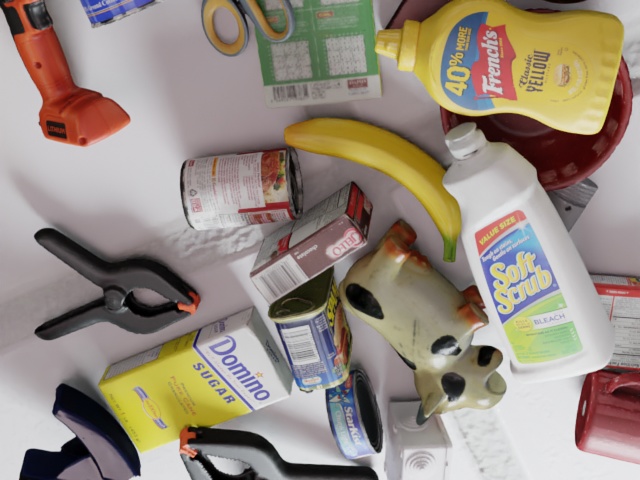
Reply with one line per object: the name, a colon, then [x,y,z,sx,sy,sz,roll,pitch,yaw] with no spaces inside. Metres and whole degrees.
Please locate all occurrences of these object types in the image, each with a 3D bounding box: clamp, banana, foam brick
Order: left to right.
clamp: [-0.206,0.044,1.054,0.171,0.039,0.120,-2,118,3]
clamp: [-0.066,0.260,1.112,0.209,0.036,0.165,28,115,-22]
banana: [0.063,-0.063,0.968,0.197,0.037,0.069,36,73,-5]
foam brick: [0.092,-0.190,0.913,0.051,0.053,0.078,30,112,-7]

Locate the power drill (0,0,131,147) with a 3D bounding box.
power drill: [-0.229,-0.174,0.906,0.057,0.185,0.187,-31,115,-24]

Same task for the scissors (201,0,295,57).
scissors: [-0.102,-0.245,0.930,0.202,0.016,0.096,49,124,-3]

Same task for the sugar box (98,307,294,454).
sugar box: [-0.125,0.144,1.082,0.176,0.048,0.093,-23,109,16]

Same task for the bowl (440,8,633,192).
bowl: [0.185,-0.125,0.927,0.162,0.055,0.162,2,113,6]

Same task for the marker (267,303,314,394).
marker: [-0.029,0.101,1.068,0.020,0.020,0.121,-15,110,12]

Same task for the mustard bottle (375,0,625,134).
mustard bottle: [0.140,-0.147,0.861,0.191,0.058,0.096,9,114,4]

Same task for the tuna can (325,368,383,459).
tuna can: [0.034,0.172,1.054,0.034,0.086,0.086,-15,110,14]

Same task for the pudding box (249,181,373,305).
pudding box: [-0.006,0.001,0.984,0.114,0.090,0.039,-31,105,18]

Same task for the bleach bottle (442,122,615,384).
bleach bottle: [0.168,0.010,0.934,0.103,0.068,0.250,-15,118,32]

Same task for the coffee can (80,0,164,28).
coffee can: [-0.174,-0.261,0.885,0.103,0.102,0.140,-19,110,14]

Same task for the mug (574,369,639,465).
mug: [0.293,0.163,1.014,0.081,0.093,0.117,11,143,7]

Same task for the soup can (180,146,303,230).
soup can: [-0.071,-0.047,0.983,0.102,0.068,0.068,-6,112,9]

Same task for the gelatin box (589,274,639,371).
gelatin box: [0.275,0.078,1.017,0.073,0.030,0.089,4,116,4]

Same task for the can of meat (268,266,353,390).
can of meat: [-0.006,0.082,1.013,0.057,0.102,0.084,-12,113,12]
